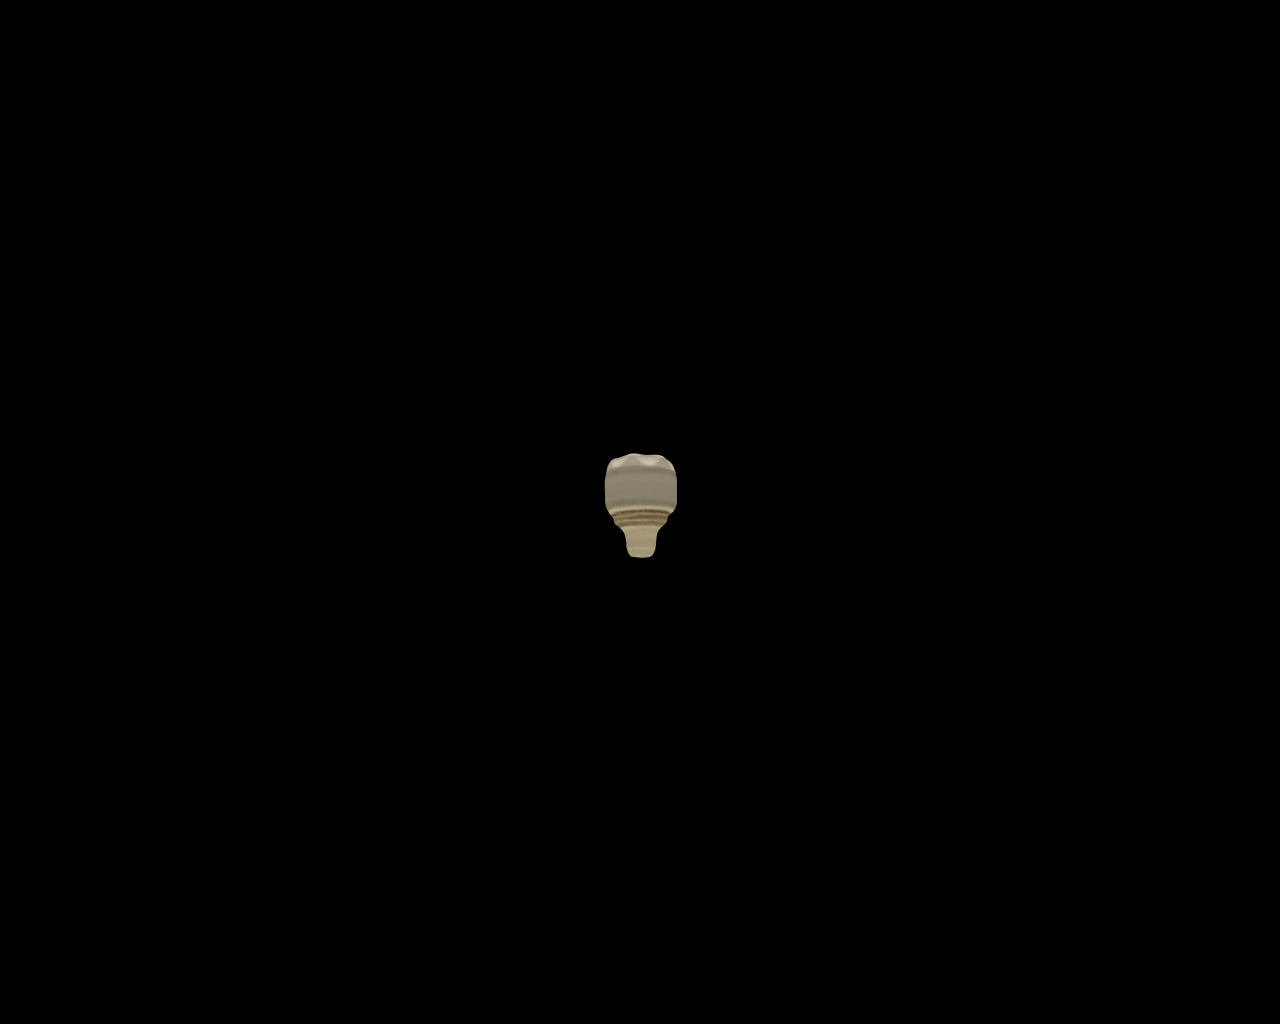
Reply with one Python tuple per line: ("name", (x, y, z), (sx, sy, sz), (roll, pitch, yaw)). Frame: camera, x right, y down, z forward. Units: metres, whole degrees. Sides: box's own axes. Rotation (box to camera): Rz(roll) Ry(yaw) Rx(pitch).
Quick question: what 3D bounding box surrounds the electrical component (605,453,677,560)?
("electrical component", (0.001, -0.003, 0.650), (0.043, 0.062, 0.043), (0, -9, 0))
